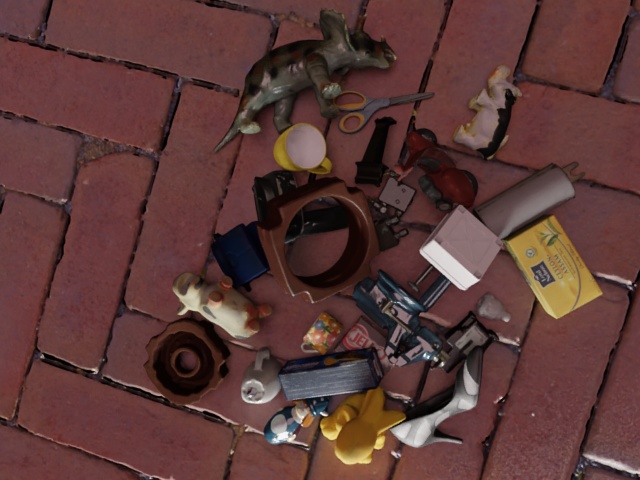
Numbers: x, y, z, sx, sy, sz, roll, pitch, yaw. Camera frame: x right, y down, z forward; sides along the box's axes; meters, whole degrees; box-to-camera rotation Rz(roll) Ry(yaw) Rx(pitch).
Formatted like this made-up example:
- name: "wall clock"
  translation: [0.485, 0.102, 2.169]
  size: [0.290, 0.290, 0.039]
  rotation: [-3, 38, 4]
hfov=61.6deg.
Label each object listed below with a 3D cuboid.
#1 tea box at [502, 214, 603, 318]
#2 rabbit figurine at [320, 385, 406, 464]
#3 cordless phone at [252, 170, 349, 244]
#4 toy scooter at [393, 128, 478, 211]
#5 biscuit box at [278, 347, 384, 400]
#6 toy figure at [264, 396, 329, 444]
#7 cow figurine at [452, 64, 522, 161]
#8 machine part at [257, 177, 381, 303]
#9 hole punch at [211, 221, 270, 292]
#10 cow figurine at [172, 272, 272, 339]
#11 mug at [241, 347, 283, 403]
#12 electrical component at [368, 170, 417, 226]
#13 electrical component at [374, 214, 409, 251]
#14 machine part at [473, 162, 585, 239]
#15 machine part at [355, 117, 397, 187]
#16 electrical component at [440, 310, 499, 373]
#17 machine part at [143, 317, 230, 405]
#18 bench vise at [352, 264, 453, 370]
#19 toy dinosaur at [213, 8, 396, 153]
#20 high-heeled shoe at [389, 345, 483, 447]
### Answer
- name: "tea box"
  translation: [0.429, 0.047, 0.999]
  size: [0.098, 0.068, 0.169]
  rotation: [-33, 89, 8]
- name: "rabbit figurine"
  translation: [0.083, 0.358, 1.010]
  size: [0.162, 0.173, 0.122]
  rotation: [-42, 81, 12]
- name: "cordless phone"
  translation: [-0.037, -0.072, 1.073]
  size: [0.184, 0.088, 0.146]
  rotation: [-9, 70, -9]
- name: "toy scooter"
  translation: [0.206, -0.121, 1.002]
  size: [0.184, 0.135, 0.075]
  rotation: [53, 140, 7]
- name: "biscuit box"
  translation: [0.018, 0.260, 1.046]
  size: [0.203, 0.059, 0.062]
  rotation: [-14, 99, 24]
- name: "toy figure"
  translation: [-0.046, 0.355, 1.077]
  size: [0.154, 0.058, 0.064]
  rotation: [-41, 85, 20]
- name: "cow figurine"
  translation: [0.328, -0.239, 1.009]
  size: [0.098, 0.068, 0.167]
  rotation: [30, 99, 1]
- name: "machine part"
  translation: [-0.002, -0.003, 0.997]
  size: [0.201, 0.087, 0.201]
  rotation: [-25, 109, -19]
- name: "hole punch"
  translation: [-0.157, 0.031, 1.084]
  size: [0.116, 0.092, 0.142]
  rotation: [-31, 90, 12]
- name: "cow figurine"
  translation: [-0.209, 0.130, 1.087]
  size: [0.195, 0.085, 0.127]
  rotation: [34, 139, -8]
- name: "mug"
  translation: [-0.116, 0.274, 1.072]
  size: [0.081, 0.107, 0.109]
  rotation: [9, 95, 7]
- name: "electrical component"
  translation: [0.144, -0.089, 1.053]
  size: [0.078, 0.045, 0.102]
  rotation: [34, 96, 8]
- name: "electrical component"
  translation: [0.123, -0.012, 1.053]
  size: [0.094, 0.021, 0.063]
  rotation: [-26, 114, 27]
- name: "machine part"
  translation: [0.378, -0.067, 1.001]
  size: [0.243, 0.079, 0.079]
  rotation: [-31, 87, 7]
- name: "machine part"
  translation: [0.110, -0.172, 1.045]
  size: [0.039, 0.084, 0.138]
  rotation: [19, 89, -35]
- name: "electrical component"
  translation: [0.279, 0.204, 1.038]
  size: [0.075, 0.048, 0.119]
  rotation: [41, 98, 6]
- name: "machine part"
  translation: [-0.276, 0.250, 1.122]
  size: [0.179, 0.056, 0.179]
  rotation: [0, 93, 9]
- name: "bench vise"
  translation: [0.187, 0.112, 1.002]
  size: [0.224, 0.128, 0.240]
  rotation: [42, 94, 29]
- name: "toy dinosaur"
  translation: [-0.061, -0.316, 1.049]
  size: [0.405, 0.131, 0.192]
  rotation: [-14, 71, 20]
- name: "high-heeled shoe"
  translation: [0.219, 0.290, 1.014]
  size: [0.145, 0.086, 0.248]
  rotation: [12, 110, 12]
